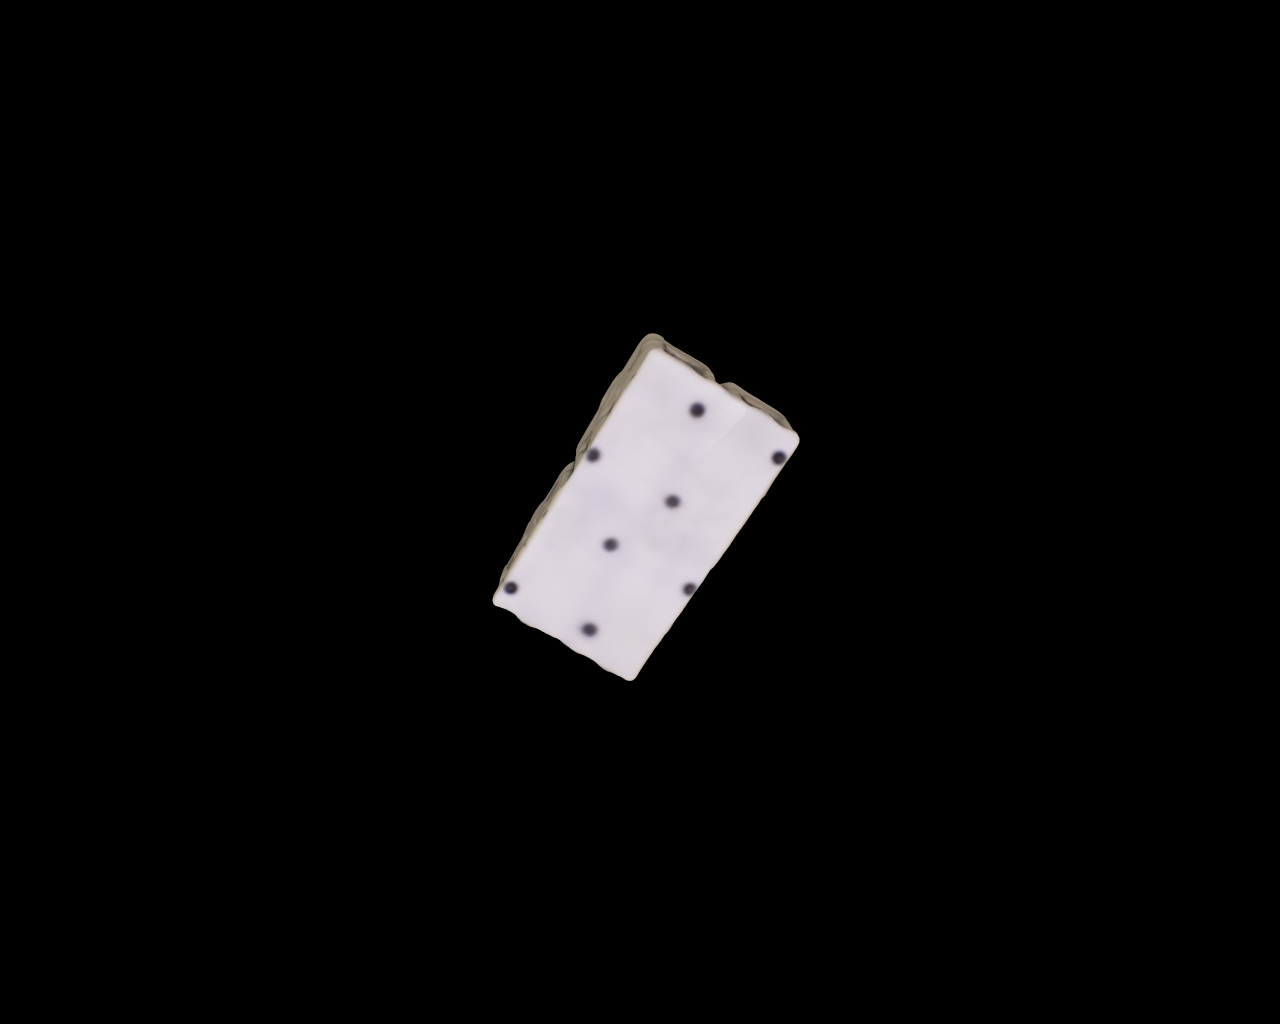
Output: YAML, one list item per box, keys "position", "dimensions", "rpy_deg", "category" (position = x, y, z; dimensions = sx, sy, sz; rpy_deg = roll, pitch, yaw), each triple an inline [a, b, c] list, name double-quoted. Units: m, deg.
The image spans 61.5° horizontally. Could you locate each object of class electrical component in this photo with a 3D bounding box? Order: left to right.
- position: [0.001, -0.003, 0.650]
  dimensions: [0.105, 0.186, 0.060]
  rpy_deg: [30, 15, -9]
  category: "electrical component"
